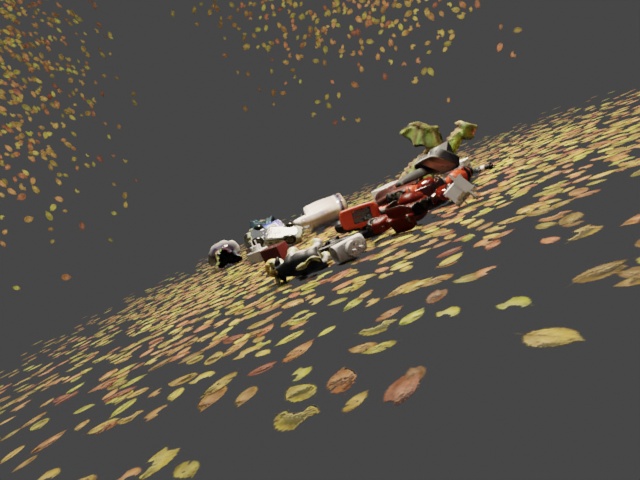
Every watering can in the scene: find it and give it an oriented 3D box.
[{"bbox_3d":[0.006,-0.099,1.976,0.225,0.103,0.348,-23,6,-4],"label":"watering can"}]

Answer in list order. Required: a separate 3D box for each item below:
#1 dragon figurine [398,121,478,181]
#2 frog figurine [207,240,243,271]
[{"bbox_3d":[0.359,-0.296,1.803,0.408,0.241,0.124,-19,11,18],"label":"dragon figurine"},{"bbox_3d":[-0.392,0.054,2.091,0.138,0.121,0.161,-43,20,-5],"label":"frog figurine"}]
